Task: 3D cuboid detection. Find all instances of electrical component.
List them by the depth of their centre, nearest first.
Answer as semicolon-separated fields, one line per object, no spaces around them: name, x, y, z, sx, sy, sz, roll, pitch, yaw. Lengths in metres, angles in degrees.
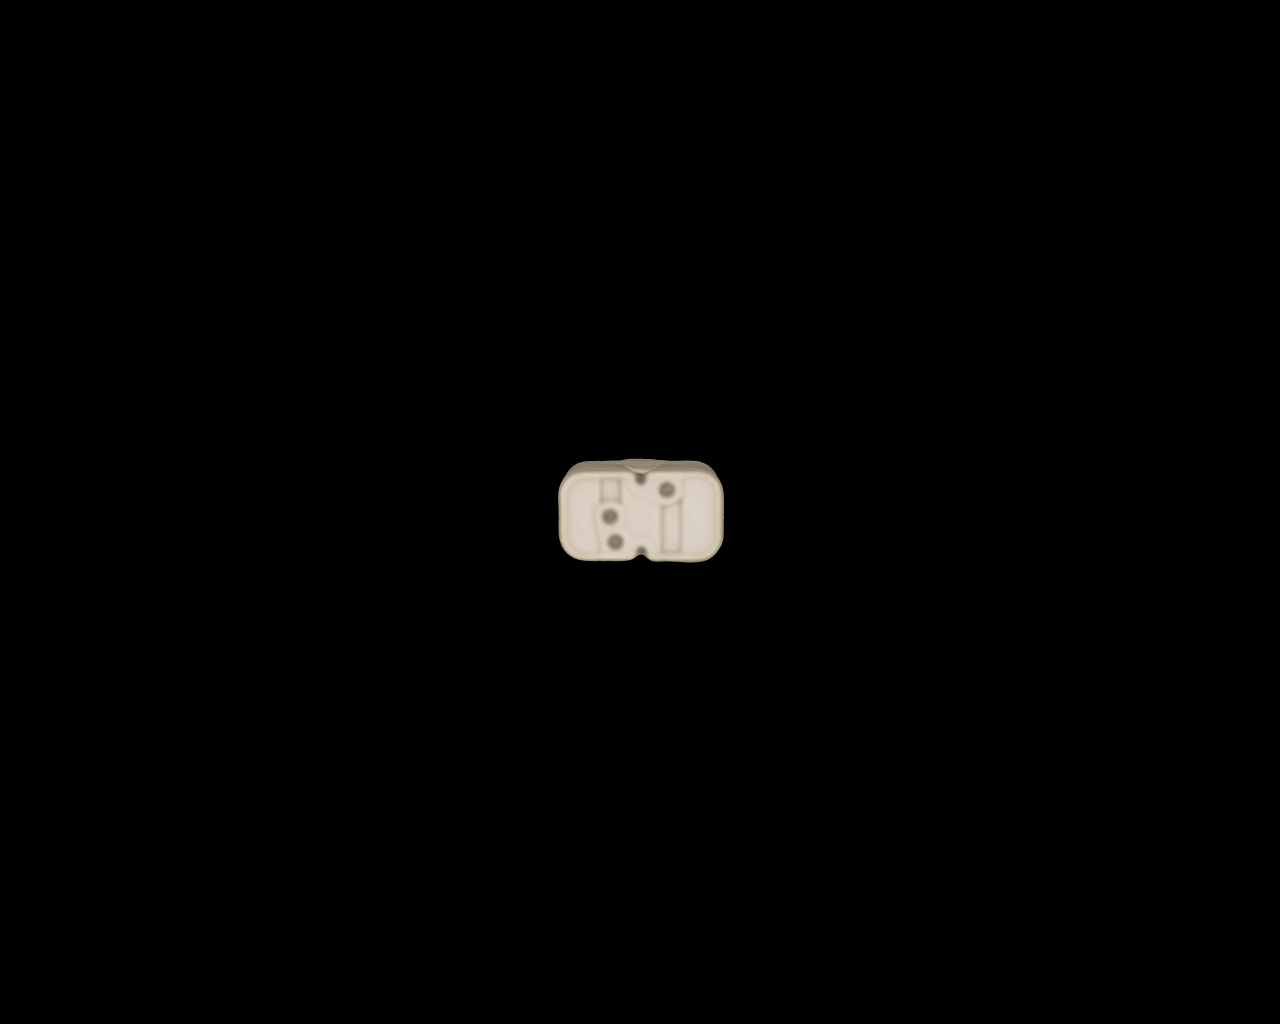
electrical component;0.001;-0.003;0.650;0.095;0.053;0.059;0;9;0
